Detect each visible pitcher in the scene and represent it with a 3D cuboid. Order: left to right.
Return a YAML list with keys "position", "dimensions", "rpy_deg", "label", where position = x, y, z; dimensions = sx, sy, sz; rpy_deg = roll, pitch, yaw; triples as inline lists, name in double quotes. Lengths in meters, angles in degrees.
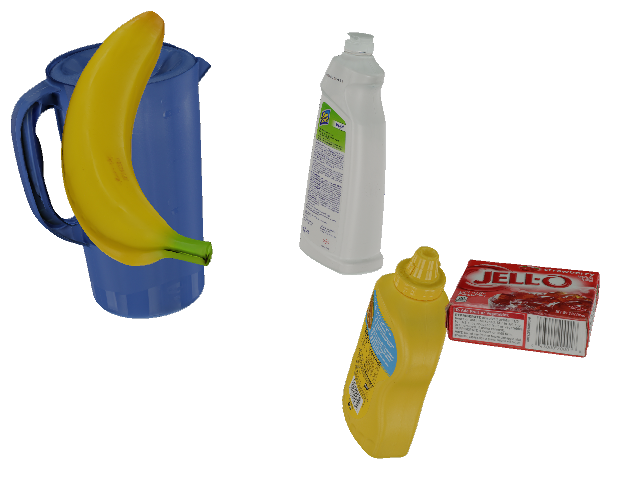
- position: [-0.178, -0.051, 0.976]
  dimensions: [0.149, 0.243, 0.145]
  rpy_deg: [3, 28, 8]
  label: "pitcher"

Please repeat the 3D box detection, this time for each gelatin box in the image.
- position: [0.132, 0.041, 0.691]
  dimensions: [0.089, 0.030, 0.073]
  rpy_deg: [6, 24, 18]
  label: "gelatin box"

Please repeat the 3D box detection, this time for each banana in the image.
- position: [-0.108, -0.054, 0.587]
  dimensions: [0.069, 0.198, 0.037]
  rpy_deg: [-6, -38, -13]
  label: "banana"

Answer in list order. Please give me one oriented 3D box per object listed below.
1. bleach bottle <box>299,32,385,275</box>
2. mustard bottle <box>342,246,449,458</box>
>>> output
- position: [0.034, -0.096, 1.158]
  dimensions: [0.067, 0.251, 0.103]
  rpy_deg: [-9, 25, -37]
  label: "bleach bottle"
- position: [0.066, 0.085, 0.889]
  dimensions: [0.058, 0.192, 0.096]
  rpy_deg: [2, 37, -15]
  label: "mustard bottle"
